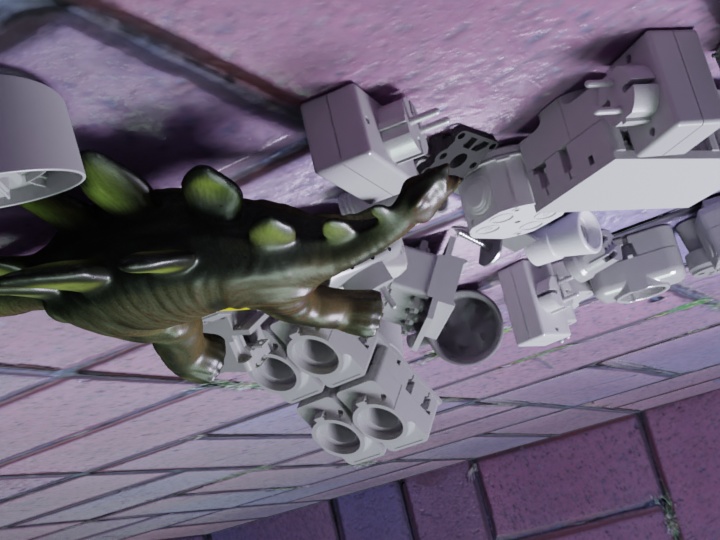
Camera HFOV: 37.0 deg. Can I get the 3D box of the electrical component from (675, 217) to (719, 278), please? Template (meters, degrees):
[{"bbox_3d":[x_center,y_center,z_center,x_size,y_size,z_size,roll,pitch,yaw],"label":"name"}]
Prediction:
[{"bbox_3d":[0.354,-0.025,1.105,0.045,0.055,0.045,-12,164,-4],"label":"electrical component"}]

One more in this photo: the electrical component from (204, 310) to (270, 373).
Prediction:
[{"bbox_3d":[-0.115,0.058,0.968,0.081,0.063,0.042,-5,-155,33],"label":"electrical component"}]

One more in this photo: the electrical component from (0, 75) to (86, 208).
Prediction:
[{"bbox_3d":[-0.194,-0.057,0.556,0.099,0.064,0.099,-12,164,-4],"label":"electrical component"}]

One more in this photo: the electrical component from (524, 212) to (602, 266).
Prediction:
[{"bbox_3d":[0.184,-0.028,0.991,0.065,0.044,0.044,-20,163,37],"label":"electrical component"}]

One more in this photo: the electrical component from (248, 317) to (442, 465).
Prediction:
[{"bbox_3d":[-0.023,0.102,1.034,0.105,0.060,0.186,-25,118,36],"label":"electrical component"}]

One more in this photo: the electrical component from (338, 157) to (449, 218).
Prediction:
[{"bbox_3d":[0.020,-0.048,0.790,0.081,0.043,0.043,-22,161,31],"label":"electrical component"}]

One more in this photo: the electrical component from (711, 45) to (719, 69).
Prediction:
[{"bbox_3d":[0.268,-0.134,0.661,0.061,0.061,0.096,-12,164,-3],"label":"electrical component"}]

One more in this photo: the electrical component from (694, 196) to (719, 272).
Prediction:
[{"bbox_3d":[0.380,-0.049,1.046,0.096,0.061,0.062,-24,162,7],"label":"electrical component"}]

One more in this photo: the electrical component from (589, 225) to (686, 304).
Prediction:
[{"bbox_3d":[0.287,-0.002,1.121,0.095,0.059,0.054,-18,163,18],"label":"electrical component"}]

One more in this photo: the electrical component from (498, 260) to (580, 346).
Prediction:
[{"bbox_3d":[0.193,0.028,1.106,0.047,0.083,0.076,3,158,-43],"label":"electrical component"}]

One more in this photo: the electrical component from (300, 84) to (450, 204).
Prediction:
[{"bbox_3d":[0.018,-0.083,0.665,0.076,0.047,0.083,-19,163,20],"label":"electrical component"}]

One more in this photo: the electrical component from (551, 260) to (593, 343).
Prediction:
[{"bbox_3d":[0.218,0.044,1.196,0.052,0.073,0.138,-9,163,-14],"label":"electrical component"}]

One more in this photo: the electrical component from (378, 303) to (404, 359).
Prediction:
[{"bbox_3d":[-0.008,0.068,1.105,0.108,0.060,0.108,2,146,1],"label":"electrical component"}]

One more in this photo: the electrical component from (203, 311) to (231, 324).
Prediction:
[{"bbox_3d":[-0.147,0.027,0.911,0.066,0.048,0.055,-20,170,23],"label":"electrical component"}]

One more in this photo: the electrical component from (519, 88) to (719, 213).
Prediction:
[{"bbox_3d":[0.201,-0.088,0.763,0.150,0.061,0.089,-4,161,-29],"label":"electrical component"}]

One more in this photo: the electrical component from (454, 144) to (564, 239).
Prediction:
[{"bbox_3d":[0.112,-0.059,0.810,0.080,0.051,0.080,-12,164,-4],"label":"electrical component"}]

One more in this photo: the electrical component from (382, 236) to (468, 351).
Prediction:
[{"bbox_3d":[0.055,0.021,0.997,0.063,0.078,0.121,17,162,1],"label":"electrical component"}]

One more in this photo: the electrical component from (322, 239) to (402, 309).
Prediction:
[{"bbox_3d":[0.000,0.000,0.833,0.077,0.079,0.043,-26,171,-37],"label":"electrical component"}]

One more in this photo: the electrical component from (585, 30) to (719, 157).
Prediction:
[{"bbox_3d":[0.175,-0.108,0.667,0.077,0.065,0.047,-6,162,-22],"label":"electrical component"}]

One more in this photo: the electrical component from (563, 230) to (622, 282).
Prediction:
[{"bbox_3d":[0.232,-0.015,1.074,0.046,0.040,0.040,-32,155,36],"label":"electrical component"}]
